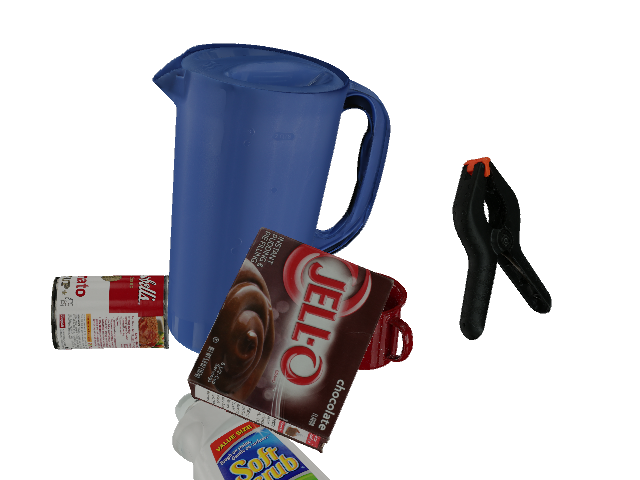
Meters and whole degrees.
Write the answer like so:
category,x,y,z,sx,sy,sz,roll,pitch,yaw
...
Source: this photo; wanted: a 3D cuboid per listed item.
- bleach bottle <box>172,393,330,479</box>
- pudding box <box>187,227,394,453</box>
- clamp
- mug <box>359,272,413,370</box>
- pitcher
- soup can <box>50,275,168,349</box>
category,x,y,z,sx,sy,sz,roll,pitch,yaw
bleach bottle,-0.054,0.195,0.833,0.102,0.068,0.251,-20,32,-26
pudding box,-0.017,0.059,0.647,0.090,0.113,0.039,22,-23,6
clamp,0.159,0.010,1.021,0.039,0.171,0.120,-14,9,46
mug,0.058,0.097,1.207,0.117,0.081,0.093,26,37,35
pitcher,-0.049,-0.029,0.863,0.149,0.243,0.144,23,27,30
soup can,-0.189,0.066,0.970,0.102,0.068,0.068,0,0,-7
